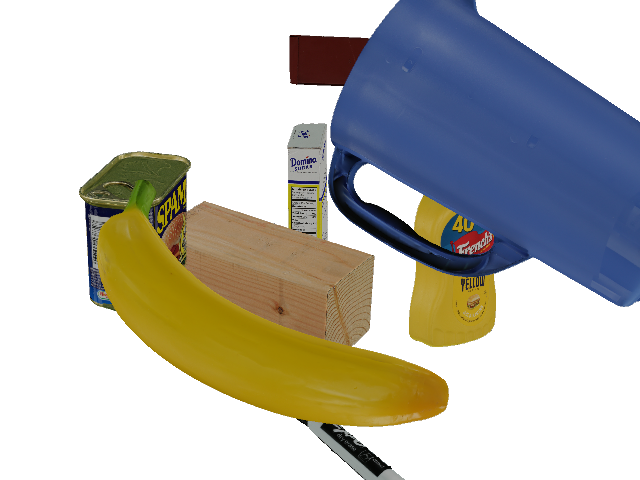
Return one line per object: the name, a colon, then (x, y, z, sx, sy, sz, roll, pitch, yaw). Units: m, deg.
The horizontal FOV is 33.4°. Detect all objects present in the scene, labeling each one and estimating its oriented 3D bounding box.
wood block: (-0.059, 0.041, 1.071, 0.206, 0.091, 0.090, 18, 32, 27)
pitcher: (0.131, -0.053, 0.732, 0.243, 0.149, 0.144, 34, 53, 13)
mustard bottle: (0.132, 0.002, 1.030, 0.096, 0.192, 0.058, -11, 19, -36)
marker: (0.016, 0.146, 0.769, 0.020, 0.020, 0.121, 0, 26, -44)
sugar box: (-0.015, -0.043, 1.269, 0.048, 0.176, 0.093, 0, 23, 5)
banana: (-0.038, 0.035, 0.480, 0.198, 0.069, 0.037, 34, -24, 24)
foam brick: (0.009, -0.189, 1.122, 0.078, 0.051, 0.053, 0, 11, -10)
can of meat: (-0.128, -0.007, 0.755, 0.057, 0.084, 0.102, 6, 23, 8)
